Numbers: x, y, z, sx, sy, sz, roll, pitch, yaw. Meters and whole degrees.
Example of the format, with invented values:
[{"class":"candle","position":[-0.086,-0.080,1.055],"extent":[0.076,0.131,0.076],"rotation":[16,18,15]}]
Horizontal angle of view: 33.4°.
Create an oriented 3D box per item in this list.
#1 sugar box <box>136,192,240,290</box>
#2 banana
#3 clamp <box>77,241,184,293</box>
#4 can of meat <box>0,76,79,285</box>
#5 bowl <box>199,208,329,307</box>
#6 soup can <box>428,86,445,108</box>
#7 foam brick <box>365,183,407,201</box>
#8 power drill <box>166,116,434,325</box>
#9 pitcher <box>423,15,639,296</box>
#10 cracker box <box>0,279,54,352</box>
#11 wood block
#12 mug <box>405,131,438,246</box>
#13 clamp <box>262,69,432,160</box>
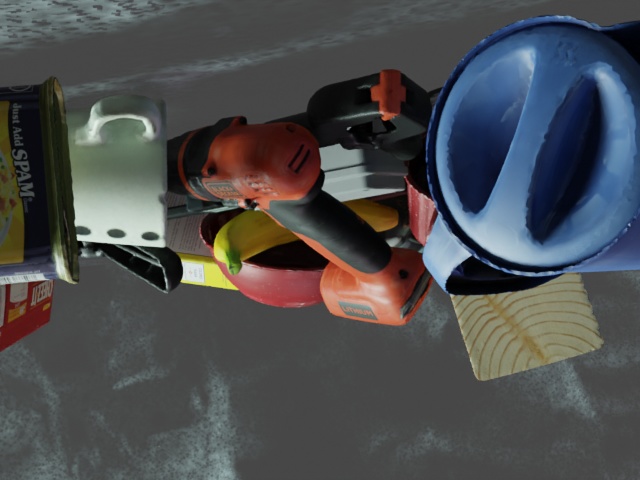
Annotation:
[{"class":"sugar box","position":[-0.087,0.002,1.053],"extent":[0.176,0.093,0.048],"rotation":[10,142,3]},{"class":"banana","position":[-0.021,-0.008,0.902],"extent":[0.197,0.037,0.070],"rotation":[-19,-133,-41]},{"class":"clamp","position":[-0.148,-0.006,0.717],"extent":[0.165,0.036,0.209],"rotation":[-1,-159,12]},{"class":"can of meat","position":[-0.167,-0.025,0.527],"extent":[0.084,0.102,0.057],"rotation":[-5,177,-7]},{"class":"bowl","position":[-0.028,0.016,0.957],"extent":[0.162,0.055,0.162],"rotation":[3,-156,-2]},{"class":"soup can","position":[0.111,-0.055,0.741],"extent":[0.068,0.102,0.068],"rotation":[-8,178,-1]},{"class":"foam brick","position":[0.049,-0.064,0.969],"extent":[0.051,0.053,0.078],"rotation":[-7,179,-31]},{"class":"power drill","position":[-0.021,-0.013,0.755],"extent":[0.187,0.057,0.185],"rotation":[39,162,-29]},{"class":"pitcher","position":[0.174,-0.035,0.631],"extent":[0.149,0.145,0.242],"rotation":[1,177,40]},{"class":"cracker box","position":[-0.330,0.035,0.807],"extent":[0.214,0.072,0.164],"rotation":[9,-170,5]},{"class":"wood block","position":[0.153,0.046,0.819],"extent":[0.090,0.091,0.206],"rotation":[-18,176,10]},{"class":"mug","position":[0.111,-0.031,0.894],"extent":[0.093,0.117,0.081],"rotation":[12,145,13]},{"class":"clamp","position":[0.035,-0.077,0.704],"extent":[0.120,0.039,0.172],"rotation":[-4,178,-19]}]
